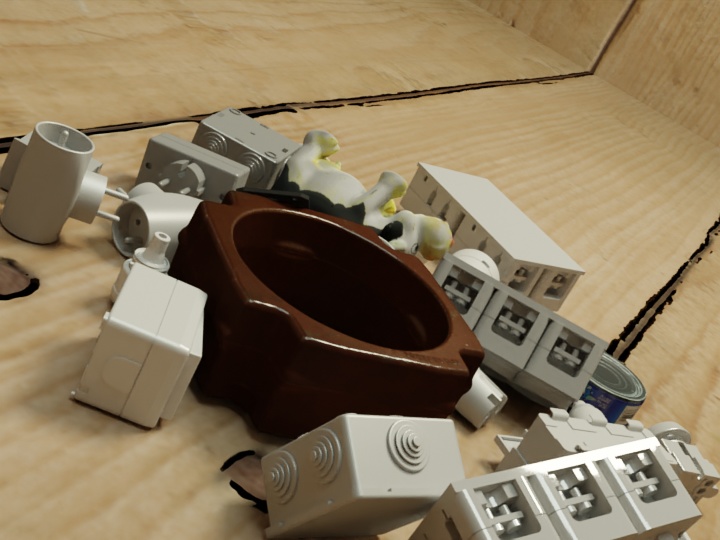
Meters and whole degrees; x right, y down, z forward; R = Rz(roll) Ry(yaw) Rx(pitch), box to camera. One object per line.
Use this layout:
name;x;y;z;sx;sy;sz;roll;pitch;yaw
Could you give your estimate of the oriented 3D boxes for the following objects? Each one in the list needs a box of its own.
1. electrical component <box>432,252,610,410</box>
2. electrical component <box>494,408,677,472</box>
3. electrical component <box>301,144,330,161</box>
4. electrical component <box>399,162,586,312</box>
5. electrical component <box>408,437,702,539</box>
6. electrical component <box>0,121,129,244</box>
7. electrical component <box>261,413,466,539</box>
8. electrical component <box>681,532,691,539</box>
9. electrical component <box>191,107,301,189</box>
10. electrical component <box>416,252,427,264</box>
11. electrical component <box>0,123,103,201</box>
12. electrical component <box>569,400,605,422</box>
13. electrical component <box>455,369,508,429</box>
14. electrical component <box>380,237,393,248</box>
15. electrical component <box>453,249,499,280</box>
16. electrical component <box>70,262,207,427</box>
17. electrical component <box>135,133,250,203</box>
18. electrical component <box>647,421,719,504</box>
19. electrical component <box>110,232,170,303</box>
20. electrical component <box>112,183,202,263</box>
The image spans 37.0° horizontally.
electrical component;0.117;0.055;0.896;0.150;0.061;0.089;30;-9;3
electrical component;0.170;0.145;0.793;0.121;0.063;0.078;12;27;-33
electrical component;-0.055;-0.109;1.107;0.043;0.043;0.062;15;25;-28
electrical component;0.133;-0.032;1.133;0.105;0.060;0.186;9;29;-38
electrical component;0.109;0.157;0.613;0.150;0.089;0.061;-5;52;-30
electrical component;-0.208;-0.057;0.776;0.079;0.077;0.043;20;24;-21
electrical component;0.002;0.118;0.613;0.100;0.100;0.048;9;60;-38
electrical component;0.180;0.191;0.711;0.054;0.059;0.095;18;25;-23
electrical component;-0.113;-0.113;1.041;0.100;0.048;0.099;29;22;3
electrical component;0.034;-0.029;1.041;0.065;0.044;0.044;8;30;-30
electrical component;-0.237;-0.075;0.830;0.064;0.042;0.081;29;23;-6
electrical component;0.186;0.127;0.888;0.035;0.035;0.061;25;20;-8
electrical component;0.087;0.096;0.837;0.046;0.040;0.040;43;26;20
electrical component;0.000;0.000;0.919;0.045;0.055;0.045;24;23;-11
electrical component;0.098;0.013;1.006;0.055;0.055;0.047;32;26;10
electrical component;-0.131;0.044;0.670;0.061;0.061;0.096;24;23;-10
electrical component;-0.147;-0.074;0.904;0.083;0.047;0.075;23;18;4
electrical component;0.259;0.159;0.889;0.066;0.048;0.055;15;33;-29
electrical component;-0.147;0.002;0.740;0.035;0.061;0.035;24;23;-11
electrical component;-0.161;-0.042;0.843;0.079;0.043;0.077;40;25;29
